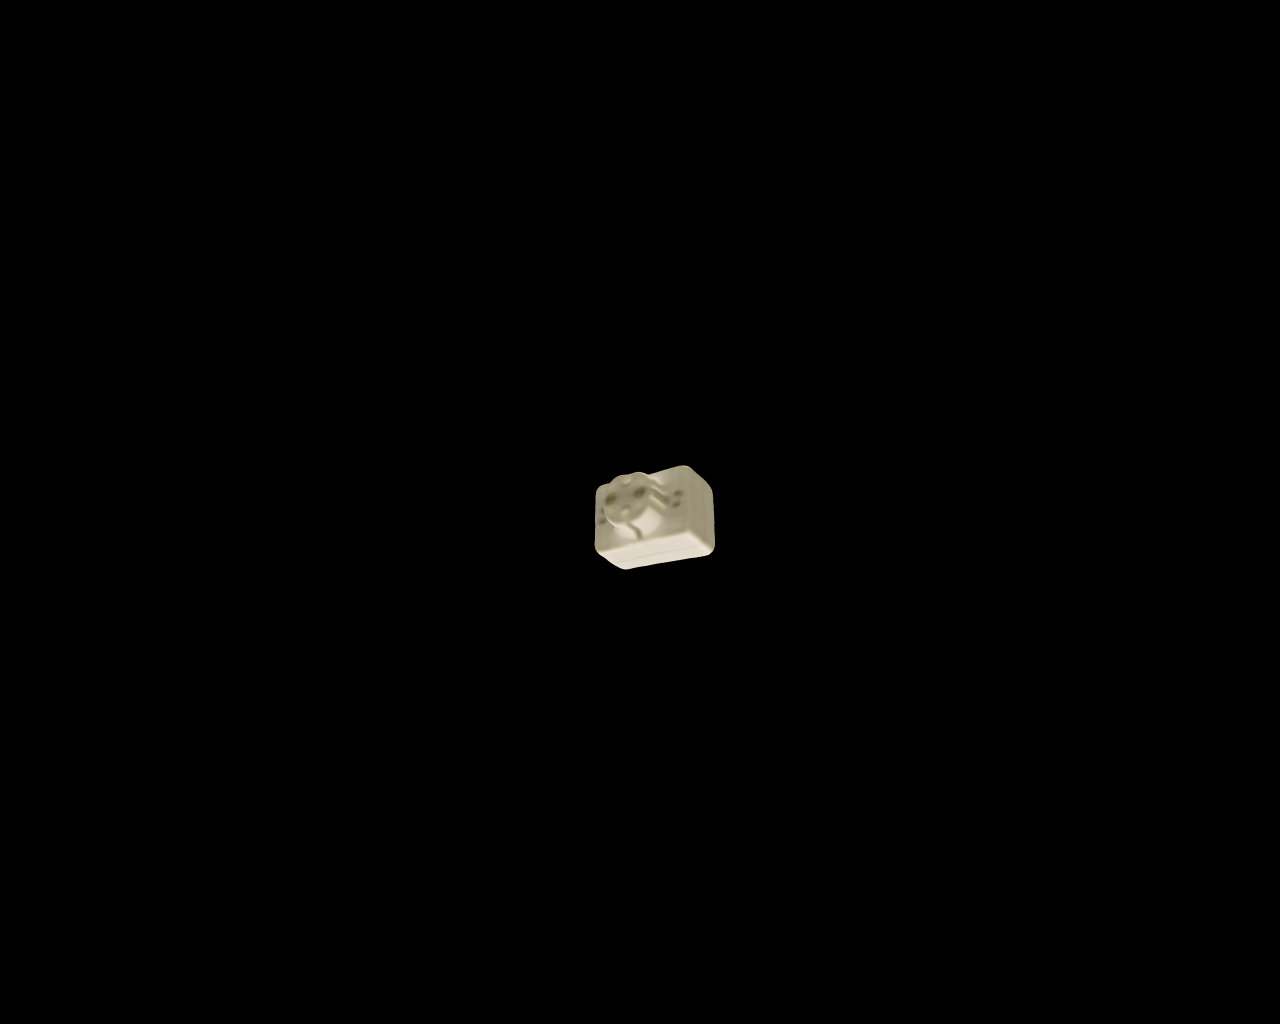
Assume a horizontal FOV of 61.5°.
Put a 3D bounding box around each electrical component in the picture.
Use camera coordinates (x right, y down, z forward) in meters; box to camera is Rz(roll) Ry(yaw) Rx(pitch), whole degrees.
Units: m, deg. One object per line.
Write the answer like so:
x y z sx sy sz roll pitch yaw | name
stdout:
0.001 -0.003 0.650 0.065 0.047 0.076 -12 -27 25 | electrical component
